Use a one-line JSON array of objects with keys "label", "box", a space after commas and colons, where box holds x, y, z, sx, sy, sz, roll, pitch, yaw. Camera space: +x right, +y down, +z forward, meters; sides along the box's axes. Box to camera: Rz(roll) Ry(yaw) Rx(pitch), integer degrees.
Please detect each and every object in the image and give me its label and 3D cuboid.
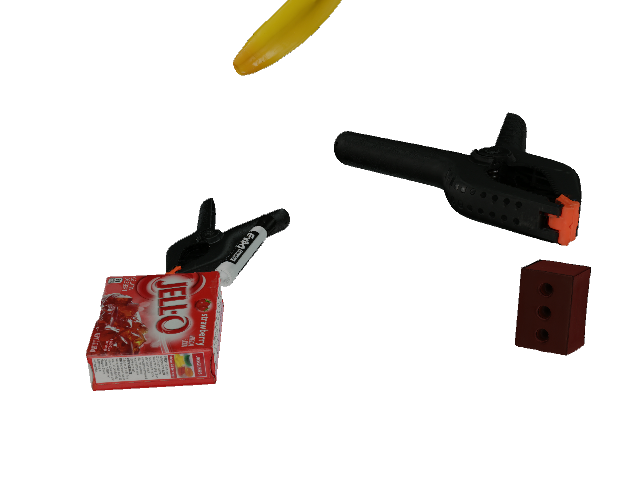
[{"label": "marker", "box": [-0.069, 0.007, 1.010, 0.020, 0.020, 0.121, 0, 26, 21]}, {"label": "banana", "box": [-0.012, -0.209, 0.925, 0.070, 0.037, 0.197, -17, 34, 39]}, {"label": "gelatin box", "box": [-0.098, 0.052, 0.648, 0.073, 0.030, 0.089, -3, 30, 0]}, {"label": "foam brick", "box": [0.217, 0.062, 0.995, 0.053, 0.078, 0.051, 9, 14, 31]}, {"label": "clamp", "box": [0.110, -0.048, 0.764, 0.164, 0.036, 0.210, -7, 25, -14]}, {"label": "clamp", "box": [-0.112, 0.004, 1.218, 0.120, 0.039, 0.171, -1, 35, 25]}]
